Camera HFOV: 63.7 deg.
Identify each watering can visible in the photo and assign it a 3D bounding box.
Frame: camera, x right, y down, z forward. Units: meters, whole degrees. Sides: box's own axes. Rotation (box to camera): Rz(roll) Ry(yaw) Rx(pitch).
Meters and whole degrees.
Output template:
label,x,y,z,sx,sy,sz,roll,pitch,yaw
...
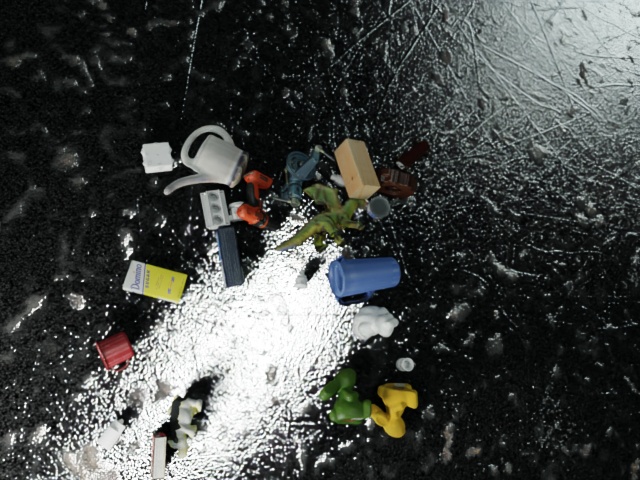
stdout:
label,x,y,z,sx,sy,sz,roll,pitch,yaw
watering can,-0.370,-0.246,1.739,0.223,0.102,0.356,25,54,-11

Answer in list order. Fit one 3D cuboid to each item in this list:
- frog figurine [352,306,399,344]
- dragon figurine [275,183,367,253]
label,x,y,z,sx,sy,sz,roll,pitch,yaw
frog figurine,0.187,0.283,1.765,0.139,0.157,0.123,-26,84,-24
dragon figurine,0.006,-0.094,1.864,0.412,0.119,0.247,-9,61,-24
